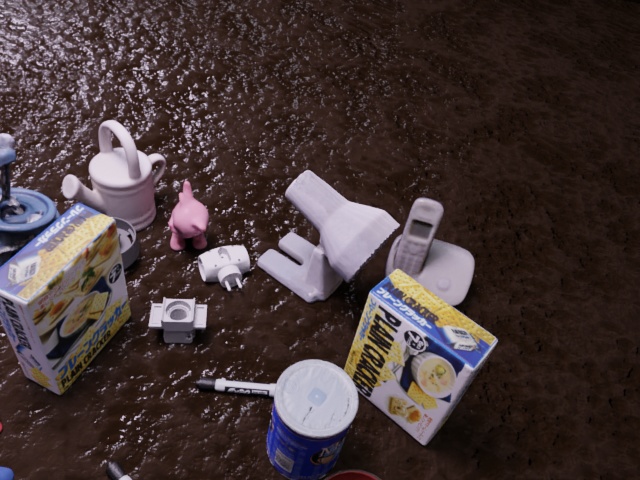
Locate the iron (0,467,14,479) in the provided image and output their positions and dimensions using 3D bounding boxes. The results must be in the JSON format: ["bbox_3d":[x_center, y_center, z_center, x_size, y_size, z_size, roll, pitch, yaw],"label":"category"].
[{"bbox_3d":[-0.476,0.282,0.595,0.258,0.141,0.118,0,47,-12],"label":"iron"}]

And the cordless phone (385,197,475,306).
[{"bbox_3d":[0.194,0.018,0.956,0.147,0.185,0.094,13,46,1],"label":"cordless phone"}]

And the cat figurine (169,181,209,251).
[{"bbox_3d":[-0.223,-0.044,0.975,0.067,0.118,0.127,-2,47,-13],"label":"cat figurine"}]

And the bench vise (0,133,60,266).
[{"bbox_3d":[-0.475,-0.034,0.841,0.121,0.220,0.207,13,46,1],"label":"bench vise"}]

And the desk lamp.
[{"bbox_3d":[0.008,0.003,0.911,0.202,0.213,0.118,32,49,19],"label":"desk lamp"}]

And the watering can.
[{"bbox_3d":[-0.337,-0.107,0.958,0.100,0.194,0.173,23,47,10],"label":"watering can"}]

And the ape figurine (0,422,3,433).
[{"bbox_3d":[-0.441,0.203,0.713,0.076,0.092,0.078,6,46,-5],"label":"ape figurine"}]
